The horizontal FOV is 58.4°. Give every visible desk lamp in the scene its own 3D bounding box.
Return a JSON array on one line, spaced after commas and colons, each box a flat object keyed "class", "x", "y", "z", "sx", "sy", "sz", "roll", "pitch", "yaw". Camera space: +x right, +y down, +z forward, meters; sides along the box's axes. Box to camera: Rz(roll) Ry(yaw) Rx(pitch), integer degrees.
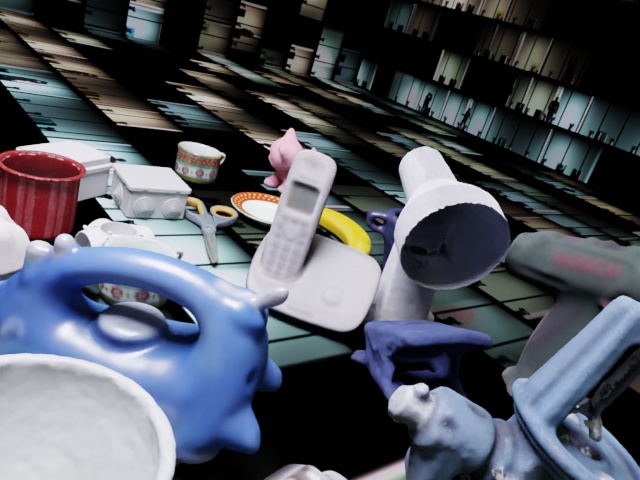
[{"class": "desk lamp", "x": 0.115, "y": 0.007, "z": 0.683, "sx": 0.118, "sy": 0.213, "sz": 0.203, "roll": 11, "pitch": 22, "yaw": -17}]

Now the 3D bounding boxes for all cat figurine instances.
[{"class": "cat figurine", "x": -0.051, "y": -0.149, "z": 1.074, "sx": 0.067, "sy": 0.118, "sz": 0.128, "roll": 31, "pitch": 25, "yaw": 32}]

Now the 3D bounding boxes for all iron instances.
[{"class": "iron", "x": -0.150, "y": 0.063, "z": 0.435, "sx": 0.258, "sy": 0.141, "sz": 0.118, "roll": 18, "pitch": 21, "yaw": 0}]

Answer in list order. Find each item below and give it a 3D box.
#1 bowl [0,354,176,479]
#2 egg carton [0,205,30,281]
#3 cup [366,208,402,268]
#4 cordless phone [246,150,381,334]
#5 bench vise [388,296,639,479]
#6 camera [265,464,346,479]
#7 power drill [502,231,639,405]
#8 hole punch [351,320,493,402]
[{"class": "bowl", "x": -0.170, "y": 0.141, "z": 0.319, "sx": 0.167, "sy": 0.075, "sz": 0.167, "roll": 15, "pitch": 21, "yaw": -6}, {"class": "egg carton", "x": -0.348, "y": 0.008, "z": 0.518, "sx": 0.107, "sy": 0.069, "sz": 0.151, "roll": 33, "pitch": 26, "yaw": 35}, {"class": "cup", "x": 0.116, "y": 0.009, "z": 0.844, "sx": 0.118, "sy": 0.095, "sz": 0.091, "roll": 16, "pitch": 21, "yaw": -5}, {"class": "cordless phone", "x": 0.006, "y": 0.002, "z": 0.648, "sx": 0.147, "sy": 0.185, "sz": 0.094, "roll": 19, "pitch": 21, "yaw": 5}, {"class": "bench vise", "x": 0.165, "y": 0.130, "z": 0.408, "sx": 0.208, "sy": 0.220, "sz": 0.121, "roll": 9, "pitch": 23, "yaw": -22}, {"class": "camera", "x": 0.004, "y": 0.194, "z": 0.287, "sx": 0.136, "sy": 0.101, "sz": 0.144, "roll": 30, "pitch": 24, "yaw": 30}, {"class": "power drill", "x": 0.293, "y": 0.096, "z": 0.608, "sx": 0.228, "sy": 0.208, "sz": 0.076, "roll": 29, "pitch": 24, "yaw": 27}, {"class": "hole punch", "x": 0.103, "y": 0.110, "z": 0.588, "sx": 0.109, "sy": 0.091, "sz": 0.100, "roll": 6, "pitch": 24, "yaw": -28}]
